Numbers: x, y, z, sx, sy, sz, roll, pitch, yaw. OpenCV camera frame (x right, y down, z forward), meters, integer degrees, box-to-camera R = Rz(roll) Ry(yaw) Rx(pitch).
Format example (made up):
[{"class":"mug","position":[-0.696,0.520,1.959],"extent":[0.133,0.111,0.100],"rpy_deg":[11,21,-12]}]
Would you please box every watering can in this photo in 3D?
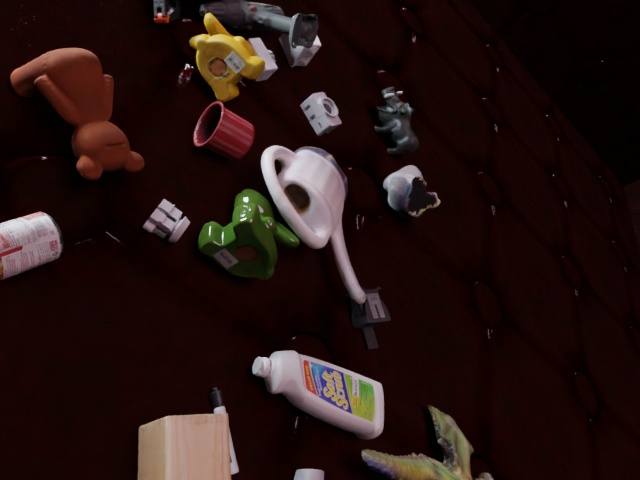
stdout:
[{"class":"watering can","position":[0.003,-0.052,1.032],"extent":[0.344,0.103,0.229],"rpy_deg":[54,30,-18]}]

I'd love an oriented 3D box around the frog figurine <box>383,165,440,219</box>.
[{"class":"frog figurine","position":[0.220,-0.131,1.329],"extent":[0.136,0.121,0.162],"rpy_deg":[19,17,-26]}]

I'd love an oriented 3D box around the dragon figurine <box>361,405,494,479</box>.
[{"class":"dragon figurine","position":[0.228,0.430,0.985],"extent":[0.407,0.121,0.248],"rpy_deg":[46,25,-16]}]
